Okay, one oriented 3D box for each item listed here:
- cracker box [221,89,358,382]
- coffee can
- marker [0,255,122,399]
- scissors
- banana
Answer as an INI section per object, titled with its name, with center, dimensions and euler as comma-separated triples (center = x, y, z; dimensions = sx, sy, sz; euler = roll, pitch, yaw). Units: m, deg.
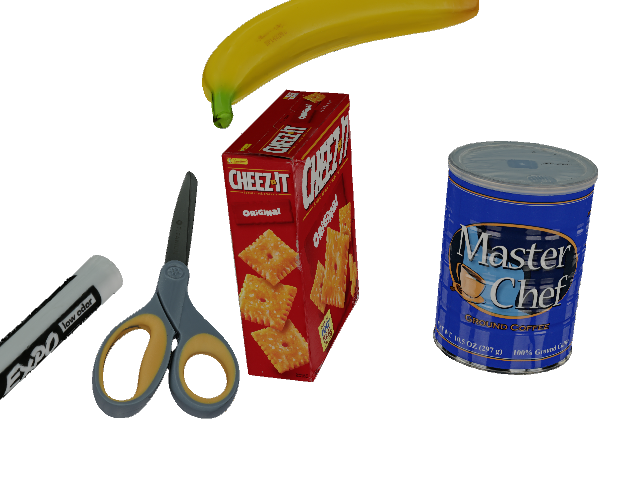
[cracker box]
center = -0.018, -0.007, 0.956
dimensions = 0.072, 0.214, 0.164
euler = 5, 28, 16
[coffee can]
center = 0.137, 0.010, 0.763
dimensions = 0.103, 0.140, 0.103
euler = 2, 22, -1
[marker]
center = -0.127, 0.048, 0.442
dimensions = 0.020, 0.020, 0.121
euler = 0, 35, 40
[scissors]
center = -0.079, 0.036, 0.686
dimensions = 0.096, 0.201, 0.016
euler = 21, -42, 3
[banana]
center = 0.003, -0.120, 0.636
dimensions = 0.197, 0.070, 0.037
euler = -29, -29, -24
